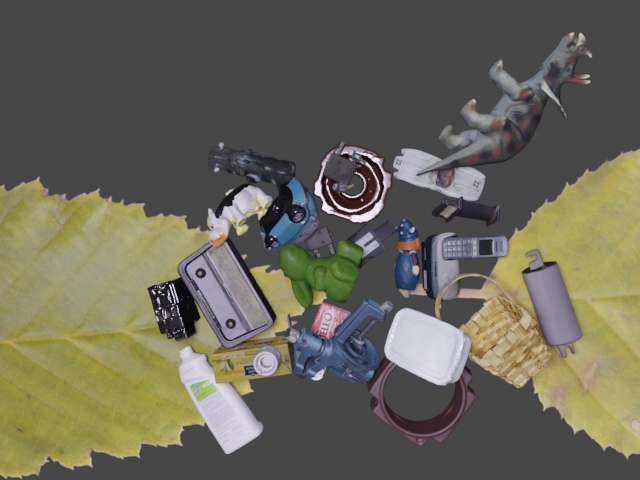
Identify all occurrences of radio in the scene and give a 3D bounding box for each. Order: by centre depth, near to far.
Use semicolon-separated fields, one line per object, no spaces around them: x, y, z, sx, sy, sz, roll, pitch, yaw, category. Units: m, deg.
-0.208;0.116;1.198;0.131;0.073;0.229;-31;89;3;radio

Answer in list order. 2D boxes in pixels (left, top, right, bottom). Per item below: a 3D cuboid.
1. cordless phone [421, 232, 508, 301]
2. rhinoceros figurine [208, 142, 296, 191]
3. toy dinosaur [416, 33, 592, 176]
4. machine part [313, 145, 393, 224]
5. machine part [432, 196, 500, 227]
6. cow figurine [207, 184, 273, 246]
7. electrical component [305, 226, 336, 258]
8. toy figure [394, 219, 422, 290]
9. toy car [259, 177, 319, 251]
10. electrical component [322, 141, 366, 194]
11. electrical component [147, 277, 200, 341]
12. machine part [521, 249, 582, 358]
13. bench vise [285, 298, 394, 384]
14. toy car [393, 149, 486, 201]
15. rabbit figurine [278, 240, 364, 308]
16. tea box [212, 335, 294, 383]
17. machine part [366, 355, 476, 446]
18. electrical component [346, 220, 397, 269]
0.316;0.055;1.167;0.184;0.089;0.146;-3;92;-1;cordless phone
-0.147;-0.157;1.166;0.190;0.112;0.073;14;96;-6;rhinoceros figurine
0.390;-0.245;1.125;0.192;0.131;0.404;37;94;3;toy dinosaur
0.072;-0.121;1.183;0.179;0.056;0.179;0;91;4;machine part
0.320;-0.062;1.169;0.139;0.084;0.039;8;62;-6;machine part
-0.191;-0.060;1.162;0.098;0.068;0.167;42;56;15;cow figurine
-0.002;-0.004;1.208;0.063;0.021;0.094;-21;90;3;electrical component
0.192;0.031;1.181;0.064;0.058;0.154;5;97;25;toy figure
-0.055;-0.043;1.152;0.103;0.109;0.161;21;117;-32;toy car
0.049;-0.150;1.135;0.078;0.045;0.102;32;92;2;electrical component
-0.317;0.153;1.186;0.058;0.115;0.134;-18;92;8;electrical component
0.501;0.136;1.161;0.079;0.079;0.243;-20;90;4;machine part
0.053;0.201;1.123;0.223;0.129;0.240;35;114;-9;bench vise
0.258;-0.141;1.172;0.202;0.056;0.073;18;94;2;toy car
-0.008;0.062;1.150;0.170;0.121;0.159;19;134;1;rabbit figurine
-0.144;0.262;1.190;0.170;0.098;0.068;-10;92;5;tea box
0.220;0.328;1.180;0.201;0.087;0.201;36;93;0;machine part
0.112;0.000;1.190;0.119;0.048;0.075;-41;90;3;electrical component
